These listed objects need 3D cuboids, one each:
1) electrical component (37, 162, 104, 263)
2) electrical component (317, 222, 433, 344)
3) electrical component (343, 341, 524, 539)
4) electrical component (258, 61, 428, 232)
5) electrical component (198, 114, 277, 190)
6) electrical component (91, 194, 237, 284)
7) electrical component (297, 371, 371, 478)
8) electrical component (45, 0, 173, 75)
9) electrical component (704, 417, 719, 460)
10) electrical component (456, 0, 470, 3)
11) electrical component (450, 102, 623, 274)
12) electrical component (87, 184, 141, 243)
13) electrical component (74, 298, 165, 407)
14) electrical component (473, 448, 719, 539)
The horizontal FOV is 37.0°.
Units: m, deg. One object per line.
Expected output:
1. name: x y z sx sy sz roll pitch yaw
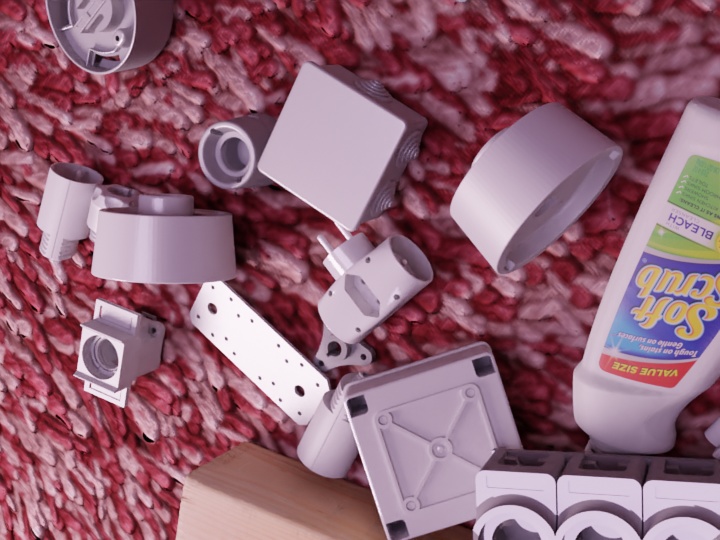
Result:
1. electrical component: -0.243 -0.043 0.887 0.043 0.043 0.081 27 112 19
2. electrical component: 0.000 0.000 0.774 0.077 0.043 0.079 -42 81 27
3. electrical component: 0.054 0.117 0.742 0.109 0.056 0.108 -18 93 2
4. electrical component: -0.011 -0.089 0.758 0.100 0.048 0.099 34 114 16
5. electrical component: -0.087 -0.087 0.797 0.055 0.047 0.055 6 103 26
6. electrical component: -0.146 -0.026 0.809 0.108 0.108 0.060 6 97 26
7. electrical component: -0.012 0.110 0.803 0.043 0.043 0.081 33 113 17
8. electrical component: -0.193 -0.199 0.818 0.099 0.064 0.099 6 103 26
9. electrical component: 0.258 0.105 0.666 0.066 0.048 0.055 41 123 14
10. electrical component: 0.062 -0.247 0.684 0.109 0.056 0.108 -43 80 27
11. electrical component: 0.105 -0.056 0.677 0.060 0.108 0.108 47 117 18
12. electrical component: -0.199 -0.035 0.867 0.043 0.043 0.062 25 112 20
13. electrical component: -0.193 0.064 0.873 0.042 0.064 0.081 20 109 21
14. electrical component: 0.150 0.164 0.661 0.150 0.062 0.089 0 97 19
